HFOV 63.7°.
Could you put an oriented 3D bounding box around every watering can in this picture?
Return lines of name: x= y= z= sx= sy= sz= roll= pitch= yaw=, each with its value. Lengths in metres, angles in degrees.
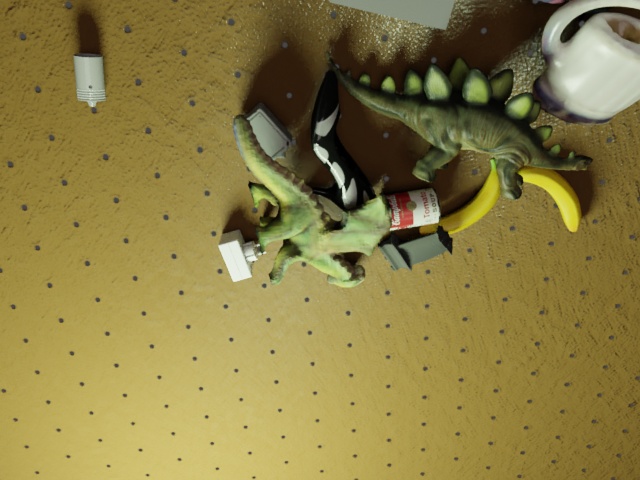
watering can: x=0.494 y=-0.265 z=0.808 sx=0.347 sy=0.106 sz=0.220 roll=15 pitch=-31 yaw=-10

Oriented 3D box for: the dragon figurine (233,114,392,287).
dragon figurine: x=0.003 y=-0.045 z=0.894 sx=0.243 sy=0.400 sz=0.125 roll=-7 pitch=43 yaw=2
